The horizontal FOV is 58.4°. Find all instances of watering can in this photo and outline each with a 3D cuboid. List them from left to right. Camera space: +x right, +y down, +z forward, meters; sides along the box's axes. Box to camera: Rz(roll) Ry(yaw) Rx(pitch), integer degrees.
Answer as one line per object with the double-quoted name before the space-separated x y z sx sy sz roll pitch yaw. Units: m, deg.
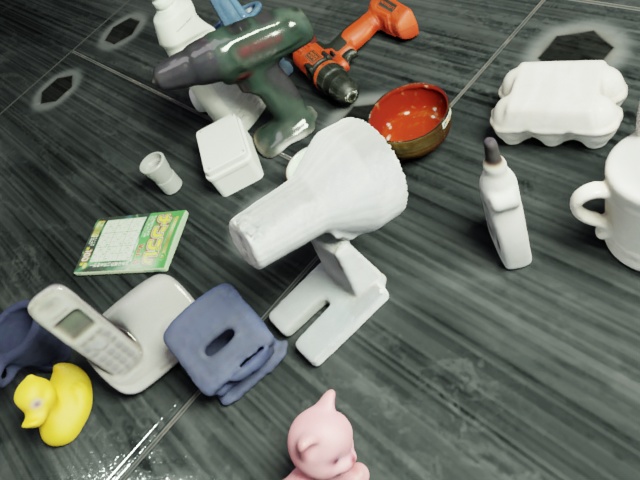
"watering can" 0.325 -0.062 0.528 0.173 0.195 0.100 -32 49 1

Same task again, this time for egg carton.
"egg carton" 0.291 -0.166 0.703 0.149 0.070 0.107 7 60 30

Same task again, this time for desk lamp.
"desk lamp" 0.006 0.002 0.620 0.203 0.214 0.117 -45 50 -10

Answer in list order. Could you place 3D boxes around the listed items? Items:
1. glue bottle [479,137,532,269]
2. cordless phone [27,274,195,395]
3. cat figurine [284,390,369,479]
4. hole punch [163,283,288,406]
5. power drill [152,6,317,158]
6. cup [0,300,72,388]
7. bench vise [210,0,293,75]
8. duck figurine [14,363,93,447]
"glue bottle" 0.188 -0.043 0.593 0.037 0.174 0.078 -19 50 13
"cordless phone" -0.238 0.091 0.690 0.148 0.186 0.093 -43 49 -8
"cat figurine" -0.010 0.211 0.539 0.128 0.118 0.067 -45 50 -10
"hole punch" -0.110 0.120 0.670 0.109 0.091 0.100 -41 49 -7
"power drill" -0.097 -0.225 0.839 0.229 0.209 0.075 -34 49 -1
"cup" -0.391 0.154 0.778 0.091 0.095 0.118 -7 54 21
"bench vise" -0.132 -0.372 0.956 0.206 0.220 0.121 25 70 37
"duck figurine" -0.345 0.200 0.728 0.077 0.086 0.104 -15 51 15
